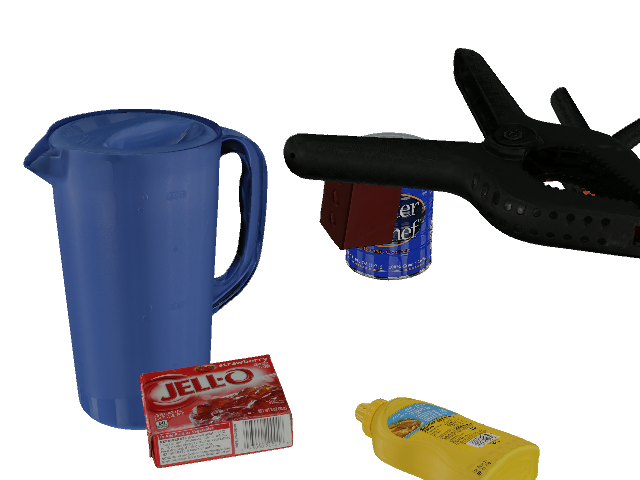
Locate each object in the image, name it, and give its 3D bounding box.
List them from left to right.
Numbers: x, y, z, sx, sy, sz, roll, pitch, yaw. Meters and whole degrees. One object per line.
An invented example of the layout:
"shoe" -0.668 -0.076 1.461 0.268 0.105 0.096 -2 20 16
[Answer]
"pitcher" -0.134 0.021 0.853 0.149 0.243 0.144 9 23 18
"gelatin box" -0.068 0.107 0.681 0.089 0.030 0.073 -7 24 -11
"foam brick" 0.036 -0.039 0.945 0.051 0.078 0.053 -6 33 -21
"coffee can" 0.079 -0.040 1.225 0.103 0.140 0.103 -1 29 0
"mustard bottle" 0.108 0.195 1.033 0.096 0.058 0.192 -17 24 -42
"clamp" 0.094 -0.041 0.586 0.164 0.036 0.210 -27 43 -28
"clamp" 0.286 -0.102 1.142 0.120 0.039 0.171 18 47 19
